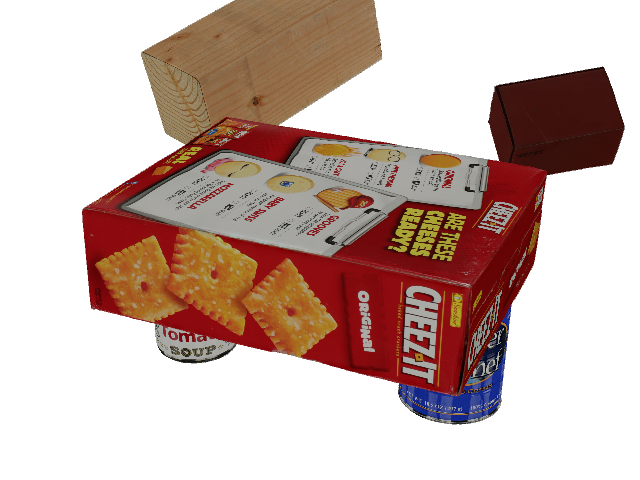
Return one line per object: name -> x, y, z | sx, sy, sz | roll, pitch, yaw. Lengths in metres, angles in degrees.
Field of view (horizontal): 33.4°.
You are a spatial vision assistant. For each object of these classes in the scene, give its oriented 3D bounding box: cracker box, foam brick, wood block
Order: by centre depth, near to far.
cracker box -> 0.002, 0.000, 0.601 | 0.214, 0.072, 0.164 | 12, 28, 21
foam brick -> 0.161, -0.079, 0.735 | 0.078, 0.051, 0.053 | -10, -25, -1
wood block -> -0.049, -0.172, 0.993 | 0.205, 0.091, 0.090 | -35, 44, -26

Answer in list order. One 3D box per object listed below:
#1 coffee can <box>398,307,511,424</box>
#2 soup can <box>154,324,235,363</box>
coffee can -> 0.130, 0.090, 1.027 | 0.103, 0.140, 0.103 | 1, 25, -1
soup can -> -0.099, 0.035, 0.827 | 0.068, 0.102, 0.068 | -1, 28, 0
